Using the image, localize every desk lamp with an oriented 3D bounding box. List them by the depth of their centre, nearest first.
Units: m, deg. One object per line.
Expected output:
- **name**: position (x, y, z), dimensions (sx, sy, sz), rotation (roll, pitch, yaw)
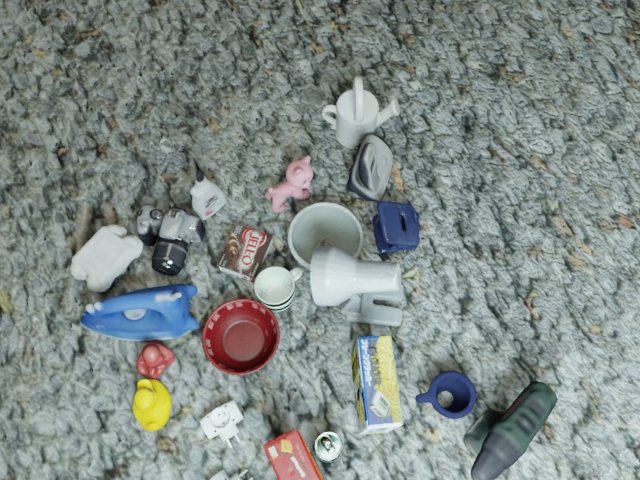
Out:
- **desk lamp**: position (0.081, 0.092, 1.171), dimensions (0.203, 0.213, 0.118), rotation (5, 68, 1)

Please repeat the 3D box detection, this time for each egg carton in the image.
- **egg carton**: position (-0.468, 0.039, 1.260), dimensions (0.107, 0.069, 0.150), rotation (33, 72, 12)

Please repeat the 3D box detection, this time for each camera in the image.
- **camera**: position (-0.340, 0.000, 1.261), dimensions (0.143, 0.101, 0.137), rotation (10, 69, 3)

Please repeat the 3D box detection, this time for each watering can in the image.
- **watering can**: position (0.095, -0.306, 1.339), dimensions (0.173, 0.194, 0.101), rotation (-20, 70, -8)

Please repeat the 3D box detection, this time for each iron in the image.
- **iron**: position (-0.387, 0.143, 1.181), dimensions (0.258, 0.141, 0.118), rotation (-7, 69, -3)

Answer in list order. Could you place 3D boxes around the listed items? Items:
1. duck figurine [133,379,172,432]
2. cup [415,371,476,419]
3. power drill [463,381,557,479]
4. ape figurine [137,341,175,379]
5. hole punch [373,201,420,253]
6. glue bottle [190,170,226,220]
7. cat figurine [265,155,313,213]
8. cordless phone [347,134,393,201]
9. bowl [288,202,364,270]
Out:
- **duck figurine**: position (-0.341, 0.326, 1.140), dimensions (0.077, 0.086, 0.104), rotation (-12, 69, -6)
- **cup**: position (0.244, 0.317, 1.149), dimensions (0.118, 0.095, 0.091), rotation (-7, 69, -4)
- **power drill**: position (0.341, 0.366, 1.070), dimensions (0.075, 0.208, 0.230), rotation (42, 74, 15)
- **ape figurine**: position (-0.339, 0.240, 1.170), dimensions (0.078, 0.092, 0.076), rotation (-9, 69, -4)
- **hole punch**: position (0.175, -0.034, 1.289), dimensions (0.101, 0.091, 0.108), rotation (-7, 69, -3)
- **glue bottle**: position (-0.254, -0.107, 1.266), dimensions (0.037, 0.173, 0.078), rotation (40, 73, 14)
- **cat figurine**: position (-0.065, -0.134, 1.310), dimensions (0.128, 0.118, 0.067), rotation (-31, 72, -12)
- **cordless phone**: position (0.120, -0.186, 1.297), dimensions (0.094, 0.185, 0.147), rotation (14, 69, 5)
- **bowl**: position (0.012, 0.005, 1.279), dimensions (0.167, 0.075, 0.167), rotation (0, 68, -1)
